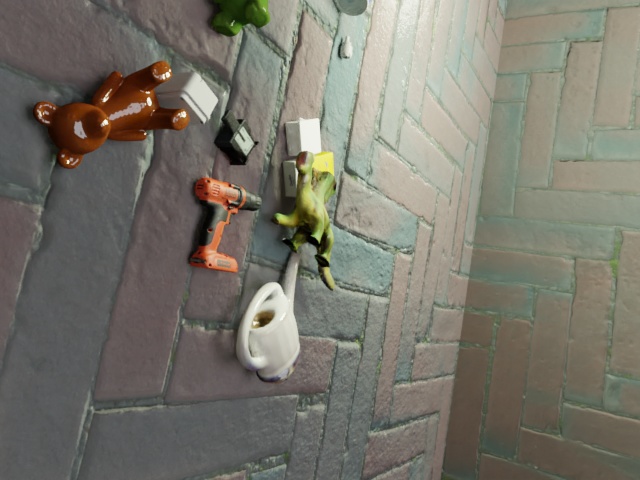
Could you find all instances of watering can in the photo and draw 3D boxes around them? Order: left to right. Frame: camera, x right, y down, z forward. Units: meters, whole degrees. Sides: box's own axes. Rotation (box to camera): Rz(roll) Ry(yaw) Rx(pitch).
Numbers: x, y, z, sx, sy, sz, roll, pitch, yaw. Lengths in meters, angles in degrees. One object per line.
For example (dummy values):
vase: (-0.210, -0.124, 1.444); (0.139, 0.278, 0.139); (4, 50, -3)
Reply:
watering can: (-0.099, 0.193, 1.247); (0.355, 0.104, 0.220); (-55, 139, -52)

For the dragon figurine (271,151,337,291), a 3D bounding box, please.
dragon figurine: (0.004, -0.066, 1.312); (0.248, 0.122, 0.401); (-66, 151, -28)
